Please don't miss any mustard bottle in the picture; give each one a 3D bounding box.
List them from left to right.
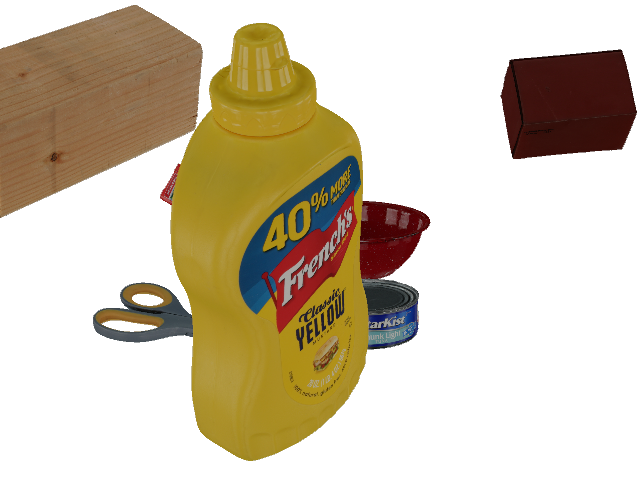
[{"bbox_3d":[-0.019,-0.001,0.451,0.058,0.192,0.096,26,46,32],"label":"mustard bottle"}]

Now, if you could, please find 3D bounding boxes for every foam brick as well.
[{"bbox_3d":[0.168,-0.092,0.726,0.078,0.051,0.053,-5,-23,0],"label":"foam brick"}]

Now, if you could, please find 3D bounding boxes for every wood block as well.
[{"bbox_3d":[-0.203,-0.111,0.874,0.090,0.091,0.205,34,44,26],"label":"wood block"}]

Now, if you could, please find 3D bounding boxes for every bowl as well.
[{"bbox_3d":[0.033,0.003,1.107,0.162,0.055,0.162,-1,16,0],"label":"bowl"}]

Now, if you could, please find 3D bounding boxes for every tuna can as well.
[{"bbox_3d":[0.039,0.060,0.885,0.086,0.034,0.086,-1,16,0],"label":"tuna can"}]

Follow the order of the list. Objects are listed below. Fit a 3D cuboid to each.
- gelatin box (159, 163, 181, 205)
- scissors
[{"bbox_3d":[-0.050,-0.013,0.697,0.089,0.030,0.073,28,1,-39],"label":"gelatin box"},{"bbox_3d":[-0.118,0.075,1.039,0.201,0.016,0.096,3,32,-2],"label":"scissors"}]
